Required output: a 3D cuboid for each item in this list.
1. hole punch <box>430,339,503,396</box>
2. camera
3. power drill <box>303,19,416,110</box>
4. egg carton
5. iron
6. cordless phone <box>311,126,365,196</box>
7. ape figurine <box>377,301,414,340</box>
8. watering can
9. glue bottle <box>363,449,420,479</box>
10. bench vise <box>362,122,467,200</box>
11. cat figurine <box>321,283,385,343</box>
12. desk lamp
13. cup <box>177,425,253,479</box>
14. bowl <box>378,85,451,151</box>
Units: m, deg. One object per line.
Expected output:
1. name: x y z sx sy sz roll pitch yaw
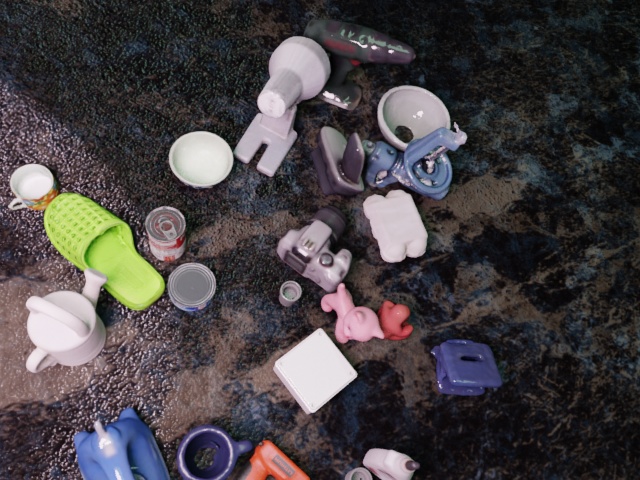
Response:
1. hole punch: 0.274 0.234 1.071 0.109 0.091 0.101 4 66 -11
2. camera: 0.010 0.004 1.105 0.143 0.100 0.137 36 65 4
3. power drill: 0.068 -0.375 1.219 0.229 0.208 0.076 21 64 -3
4. egg carton: 0.154 -0.029 1.168 0.107 0.069 0.150 -15 71 -18
5. iron: -0.279 0.383 0.856 0.119 0.141 0.258 -26 75 -21
6. cordless phone: 0.050 -0.181 1.146 0.094 0.185 0.147 -15 71 -18
7. ape figurine: 0.142 0.148 1.078 0.076 0.092 0.078 -15 71 -18
8. watering can: -0.403 0.125 0.909 0.101 0.194 0.173 9 66 -8
9. glue bottle: 0.126 0.370 0.935 0.078 0.173 0.037 31 64 2
10. bench vise: 0.189 -0.159 1.148 0.207 0.219 0.121 1 67 -12
11. cat figurine: 0.062 0.138 1.050 0.067 0.117 0.127 -22 73 -20
12. desk lamp: -0.075 -0.268 1.139 0.118 0.213 0.203 27 64 0
13. cup: -0.169 0.346 0.922 0.118 0.095 0.091 -10 70 -16
14. bowl: 0.199 -0.255 1.272 0.167 0.074 0.167 5 66 -11
